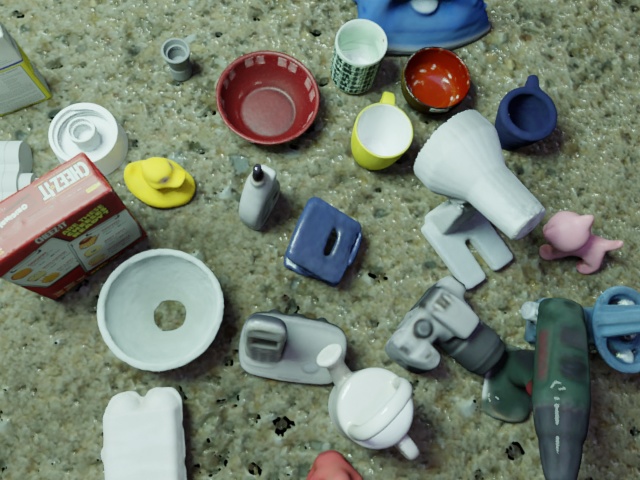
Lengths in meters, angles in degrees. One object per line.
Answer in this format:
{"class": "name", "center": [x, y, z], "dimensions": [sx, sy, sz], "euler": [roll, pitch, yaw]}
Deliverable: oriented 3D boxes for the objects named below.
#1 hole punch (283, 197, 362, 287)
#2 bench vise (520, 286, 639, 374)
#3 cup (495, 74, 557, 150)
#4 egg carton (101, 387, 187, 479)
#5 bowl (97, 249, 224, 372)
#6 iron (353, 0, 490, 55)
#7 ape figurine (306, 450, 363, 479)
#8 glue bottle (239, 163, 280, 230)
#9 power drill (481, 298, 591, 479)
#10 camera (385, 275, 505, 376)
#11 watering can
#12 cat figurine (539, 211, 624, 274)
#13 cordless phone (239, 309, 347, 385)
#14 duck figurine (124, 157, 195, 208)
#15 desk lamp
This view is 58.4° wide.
{"class": "hole punch", "center": [0.008, 0.003, 0.841], "dimensions": [0.101, 0.091, 0.109], "euler": [22, 74, 1]}
{"class": "bench vise", "center": [0.392, 0.124, 0.779], "dimensions": [0.207, 0.219, 0.121], "euler": [-6, 76, -7]}
{"class": "cup", "center": [0.320, -0.197, 0.921], "dimensions": [0.091, 0.095, 0.118], "euler": [13, 75, -2]}
{"class": "egg carton", "center": [-0.231, 0.275, 0.758], "dimensions": [0.107, 0.069, 0.150], "euler": [-7, 76, -7]}
{"class": "bowl", "center": [-0.217, 0.100, 0.802], "dimensions": [0.167, 0.074, 0.167], "euler": [1, 75, -5]}
{"class": "iron", "center": [0.175, -0.390, 0.933], "dimensions": [0.258, 0.141, 0.118], "euler": [-1, 75, -6]}
{"class": "ape figurine", "center": [0.020, 0.321, 0.758], "dimensions": [0.078, 0.092, 0.076], "euler": [3, 75, -4]}
{"class": "glue bottle", "center": [-0.085, -0.071, 0.808], "dimensions": [0.037, 0.173, 0.078], "euler": [29, 75, 3]}
{"class": "power drill", "center": [0.288, 0.197, 0.756], "dimensions": [0.075, 0.208, 0.230], "euler": [13, 75, -2]}
{"class": "camera", "center": [0.187, 0.140, 0.817], "dimensions": [0.137, 0.101, 0.143], "euler": [40, 75, 6]}
{"class": "watering can", "center": [0.063, 0.212, 0.738], "dimensions": [0.173, 0.194, 0.101], "euler": [26, 75, 2]}
{"class": "cat figurine", "center": [0.390, -0.004, 0.866], "dimensions": [0.128, 0.117, 0.067], "euler": [17, 74, -1]}
{"class": "cordless phone", "center": [-0.034, 0.137, 0.753], "dimensions": [0.147, 0.185, 0.094], "euler": [7, 75, -3]}
{"class": "duck figurine", "center": [-0.240, -0.095, 0.845], "dimensions": [0.104, 0.086, 0.077], "euler": [15, 74, -1]}
{"class": "desk lamp", "center": [0.220, -0.054, 0.813], "dimensions": [0.118, 0.213, 0.203], "euler": [-33, 81, -12]}
